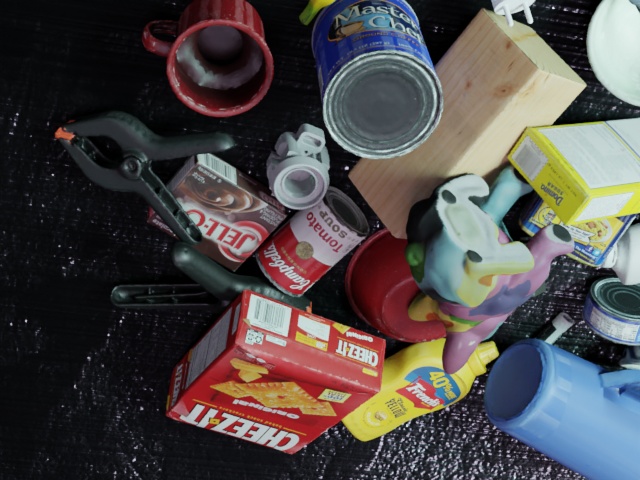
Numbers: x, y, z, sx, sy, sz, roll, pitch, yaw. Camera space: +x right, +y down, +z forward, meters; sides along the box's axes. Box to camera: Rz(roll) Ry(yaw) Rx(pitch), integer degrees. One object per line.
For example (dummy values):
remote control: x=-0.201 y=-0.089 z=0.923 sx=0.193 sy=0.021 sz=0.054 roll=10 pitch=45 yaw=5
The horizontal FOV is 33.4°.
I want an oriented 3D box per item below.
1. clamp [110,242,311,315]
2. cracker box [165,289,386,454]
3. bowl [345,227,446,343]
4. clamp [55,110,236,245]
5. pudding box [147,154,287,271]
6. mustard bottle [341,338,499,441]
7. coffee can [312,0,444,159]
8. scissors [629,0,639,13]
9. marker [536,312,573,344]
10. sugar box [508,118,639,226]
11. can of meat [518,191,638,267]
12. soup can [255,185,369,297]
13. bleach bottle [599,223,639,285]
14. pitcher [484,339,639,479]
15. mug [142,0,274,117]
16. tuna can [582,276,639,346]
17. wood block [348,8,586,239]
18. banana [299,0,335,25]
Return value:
clamp: x=-0.106 y=0.059 z=1.120 sx=0.209 sy=0.036 sz=0.165 roll=19 pitch=153 yaw=-35
cracker box: x=-0.052 y=0.150 z=1.142 sx=0.164 sy=0.072 sz=0.214 roll=21 pitch=144 yaw=-17
bowl: x=0.109 y=0.057 z=1.146 sx=0.162 sy=0.055 sz=0.162 roll=-2 pitch=125 yaw=-3
clamp: x=-0.164 y=-0.081 z=1.013 sx=0.171 sy=0.039 sz=0.120 roll=30 pitch=110 yaw=-3
pudding box: x=-0.103 y=-0.030 z=1.078 sx=0.113 sy=0.039 sz=0.090 roll=32 pitch=118 yaw=-23
mustard bottle: x=0.112 y=0.160 z=1.215 sx=0.192 sy=0.058 sz=0.096 roll=-25 pitch=128 yaw=12
coffee can: x=0.048 y=-0.150 z=0.946 sx=0.102 sy=0.140 sz=0.103 roll=-2 pitch=125 yaw=-3
scissors: x=0.260 y=-0.219 z=0.944 sx=0.096 sy=0.016 sz=0.202 roll=-14 pitch=99 yaw=21
marker: x=0.244 y=0.129 z=1.227 sx=0.020 sy=0.020 sz=0.121 roll=29 pitch=118 yaw=-22
sugar box: x=0.268 y=-0.067 z=1.002 sx=0.175 sy=0.093 sz=0.048 roll=-6 pitch=141 yaw=-40
can of meat: x=0.264 y=-0.031 z=1.083 sx=0.102 sy=0.057 sz=0.084 roll=29 pitch=123 yaw=4
soup can: x=-0.007 y=0.001 z=1.090 sx=0.068 sy=0.068 sz=0.102 roll=37 pitch=114 yaw=-26
bleach bottle: x=0.416 y=0.028 z=1.147 sx=0.250 sy=0.068 sz=0.103 roll=3 pitch=124 yaw=-4
pitcher: x=0.313 y=0.198 z=1.201 sx=0.242 sy=0.145 sz=0.149 roll=28 pitch=87 yaw=-26
mug: x=-0.101 y=-0.172 z=0.955 sx=0.117 sy=0.081 sz=0.093 roll=9 pitch=123 yaw=-11
tuna can: x=0.330 y=0.076 z=1.157 sx=0.086 sy=0.086 sz=0.034 roll=3 pitch=122 yaw=-7
wood block: x=0.133 y=-0.102 z=1.000 sx=0.090 sy=0.090 sz=0.206 roll=5 pitch=132 yaw=-49
banana: x=-0.025 y=-0.276 z=0.916 sx=0.070 sy=0.037 sz=0.197 roll=-23 pitch=123 yaw=9
